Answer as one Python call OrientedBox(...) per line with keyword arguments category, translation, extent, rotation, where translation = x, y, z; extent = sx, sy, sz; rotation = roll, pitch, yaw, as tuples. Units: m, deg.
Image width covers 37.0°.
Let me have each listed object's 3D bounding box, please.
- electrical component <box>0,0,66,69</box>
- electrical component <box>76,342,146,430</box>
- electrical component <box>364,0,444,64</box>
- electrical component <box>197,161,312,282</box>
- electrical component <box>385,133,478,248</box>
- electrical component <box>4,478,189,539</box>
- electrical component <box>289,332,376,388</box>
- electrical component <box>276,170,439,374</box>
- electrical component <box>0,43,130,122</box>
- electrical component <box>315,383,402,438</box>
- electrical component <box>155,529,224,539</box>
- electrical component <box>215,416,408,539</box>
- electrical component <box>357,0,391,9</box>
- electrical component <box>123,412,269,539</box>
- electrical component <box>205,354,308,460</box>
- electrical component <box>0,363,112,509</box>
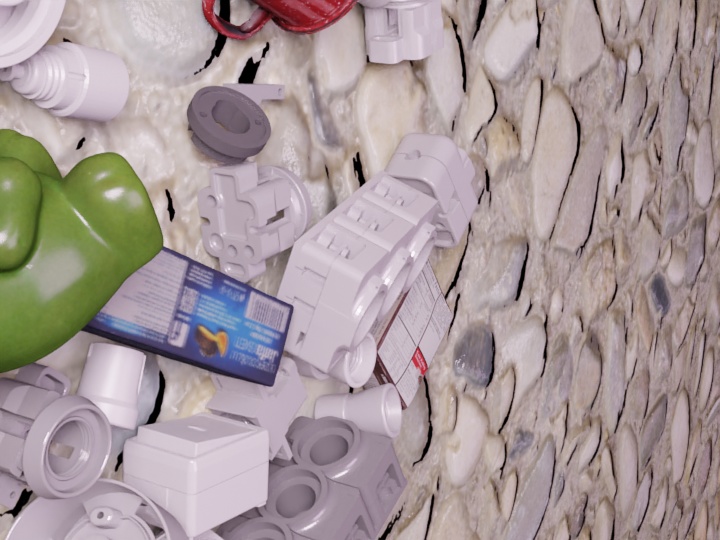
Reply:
OrientedBox(category="electrical component", translation=(-0.188, -0.146, 0.510), extent=(0.108, 0.060, 0.108), rotation=(-21, 115, -54))
OrientedBox(category="electrical component", translation=(-0.151, 0.070, 0.648), extent=(0.040, 0.040, 0.046), rotation=(32, 65, -57))
OrientedBox(category="electrical component", translation=(0.035, -0.203, 0.858), extent=(0.078, 0.058, 0.057), rotation=(-38, 131, -48))
OrientedBox(category="electrical component", translation=(-0.070, -0.039, 0.732), extent=(0.057, 0.058, 0.078), rotation=(-30, 123, -48))
OrientedBox(category="electrical component", translation=(0.064, -0.072, 0.942), extent=(0.059, 0.054, 0.095), rotation=(-62, 144, -28))
OrientedBox(category="electrical component", translation=(-0.150, 0.174, 0.625), extent=(0.064, 0.099, 0.099), rotation=(51, 56, -58))
OrientedBox(category="electrical component", translation=(-0.022, 0.065, 0.838), extent=(0.045, 0.055, 0.045), rotation=(-21, 116, -55))
OrientedBox(category="electrical component", translation=(0.000, 0.000, 0.801), extent=(0.150, 0.062, 0.089), rotation=(-45, 159, -55))
OrientedBox(category="electrical component", translation=(-0.161, -0.103, 0.583), extent=(0.078, 0.040, 0.040), rotation=(-2, 99, -58))
OrientedBox(category="electrical component", translation=(-0.004, 0.116, 0.871), extent=(0.044, 0.065, 0.044), rotation=(-8, 90, -70))
OrientedBox(category="electrical component", translation=(-0.129, 0.229, 0.694), extent=(0.121, 0.079, 0.063), rotation=(-42, 161, -45))
OrientedBox(category="electrical component", translation=(-0.042, 0.186, 0.805), extent=(0.150, 0.089, 0.061), rotation=(-54, 140, -37))
OrientedBox(category="electrical component", translation=(-0.002, -0.221, 0.804), extent=(0.055, 0.045, 0.045), rotation=(-10, 106, -57))
OrientedBox(category="electrical component", translation=(-0.104, 0.129, 0.717), extent=(0.096, 0.062, 0.061), rotation=(-13, 109, -56))
OrientedBox(category="electrical component", translation=(-0.072, 0.096, 0.779), extent=(0.063, 0.042, 0.081), rotation=(-54, 140, -39))
OrientedBox(category="electrical component", translation=(-0.176, 0.094, 0.596), extent=(0.058, 0.057, 0.078), rotation=(50, 56, -51))
